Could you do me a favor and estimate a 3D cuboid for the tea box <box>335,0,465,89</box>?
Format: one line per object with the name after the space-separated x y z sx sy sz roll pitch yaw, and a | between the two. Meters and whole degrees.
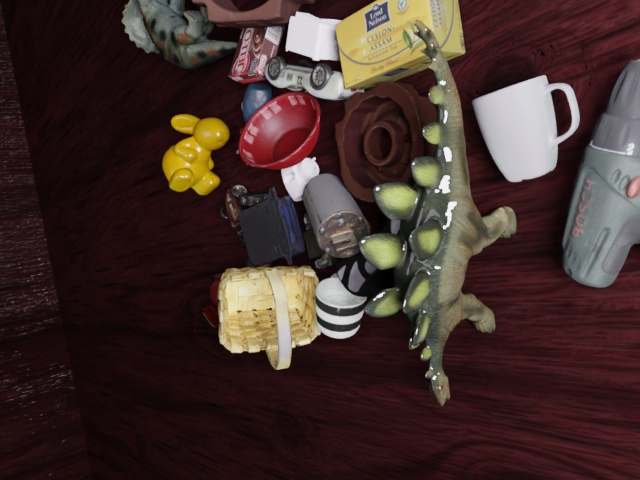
0.104 -0.275 0.732 0.170 0.068 0.098 -8 93 52 | tea box

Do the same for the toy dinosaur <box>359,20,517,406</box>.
0.144 -0.007 0.647 0.105 0.198 0.470 13 110 45 | toy dinosaur

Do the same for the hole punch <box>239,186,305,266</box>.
-0.073 -0.019 0.994 0.116 0.092 0.142 -18 82 43 | hole punch

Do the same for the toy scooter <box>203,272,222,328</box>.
-0.219 0.145 1.215 0.135 0.075 0.183 25 122 46 | toy scooter

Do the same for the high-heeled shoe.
0.087 -0.008 0.795 0.145 0.086 0.248 33 132 35 | high-heeled shoe

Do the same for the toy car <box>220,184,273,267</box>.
-0.156 -0.026 1.116 0.202 0.053 0.089 59 140 20 | toy car

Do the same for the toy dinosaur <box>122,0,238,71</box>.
-0.302 -0.440 1.150 0.405 0.131 0.192 49 145 25 | toy dinosaur

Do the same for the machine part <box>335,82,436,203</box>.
0.098 -0.140 0.782 0.180 0.056 0.179 13 107 47 | machine part

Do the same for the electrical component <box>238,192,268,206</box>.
-0.129 -0.080 1.059 0.094 0.063 0.021 11 108 49 | electrical component

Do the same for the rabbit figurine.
-0.260 -0.203 1.174 0.173 0.122 0.162 -43 56 31 | rabbit figurine

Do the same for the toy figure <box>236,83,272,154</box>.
-0.121 -0.217 1.025 0.064 0.058 0.154 46 136 43 | toy figure

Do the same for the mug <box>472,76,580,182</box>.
0.238 -0.125 0.607 0.110 0.081 0.107 -9 103 43 | mug

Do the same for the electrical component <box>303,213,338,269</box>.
-0.002 -0.001 0.941 0.078 0.045 0.102 -11 90 49 | electrical component

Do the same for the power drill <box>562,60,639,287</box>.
0.338 -0.034 0.501 0.208 0.086 0.231 35 125 36 | power drill

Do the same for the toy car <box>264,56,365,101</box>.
-0.013 -0.261 0.870 0.202 0.073 0.056 27 117 44 | toy car

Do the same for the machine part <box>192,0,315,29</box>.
-0.108 -0.453 0.874 0.201 0.087 0.201 5 105 21 | machine part

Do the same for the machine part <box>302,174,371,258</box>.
0.021 -0.042 0.823 0.243 0.079 0.079 -112 28 -65 | machine part
